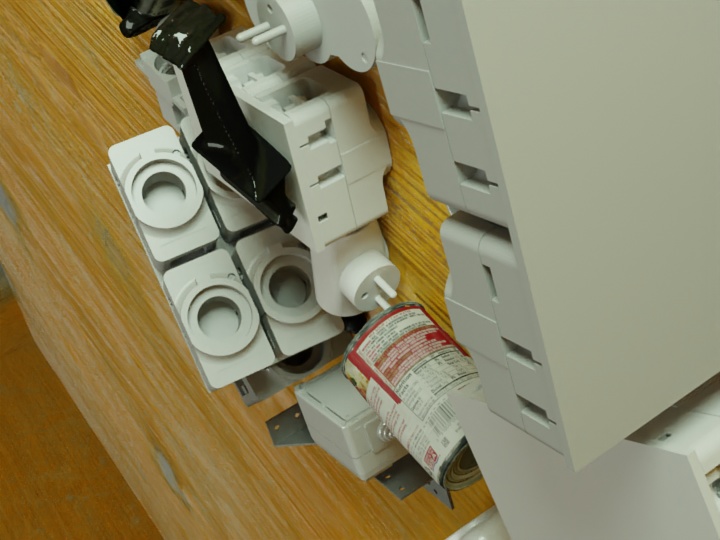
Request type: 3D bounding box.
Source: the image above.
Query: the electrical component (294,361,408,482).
[{"bbox_3d":[0.004,0.114,0.810,0.096,0.062,0.061,26,140,56],"label":"electrical component"}]

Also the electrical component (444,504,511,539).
[{"bbox_3d":[0.092,0.195,0.726,0.059,0.054,0.095,55,158,15],"label":"electrical component"}]

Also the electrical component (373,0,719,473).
[{"bbox_3d":[0.079,-0.038,0.389,0.060,0.105,0.186,28,141,55],"label":"electrical component"}]

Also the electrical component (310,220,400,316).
[{"bbox_3d":[0.000,0.000,0.701,0.079,0.044,0.077,45,153,35],"label":"electrical component"}]

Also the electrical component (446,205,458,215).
[{"bbox_3d":[0.073,-0.041,0.491,0.099,0.064,0.099,61,172,14],"label":"electrical component"}]

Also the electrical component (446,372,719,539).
[{"bbox_3d":[0.130,0.101,0.511,0.186,0.060,0.105,4,120,65],"label":"electrical component"}]

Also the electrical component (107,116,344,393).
[{"bbox_3d":[-0.098,-0.018,0.782,0.186,0.105,0.060,65,167,3],"label":"electrical component"}]

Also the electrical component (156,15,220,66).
[{"bbox_3d":[-0.119,-0.168,0.765,0.078,0.040,0.040,5,122,65],"label":"electrical component"}]

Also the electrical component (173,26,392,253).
[{"bbox_3d":[-0.049,-0.088,0.676,0.150,0.062,0.089,36,148,47],"label":"electrical component"}]

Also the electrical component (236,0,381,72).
[{"bbox_3d":[-0.029,-0.132,0.558,0.138,0.074,0.052,28,141,55],"label":"electrical component"}]

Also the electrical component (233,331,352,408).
[{"bbox_3d":[-0.082,0.020,0.848,0.150,0.089,0.062,60,159,2],"label":"electrical component"}]

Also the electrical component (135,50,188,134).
[{"bbox_3d":[-0.135,-0.141,0.834,0.081,0.042,0.063,45,156,36],"label":"electrical component"}]
